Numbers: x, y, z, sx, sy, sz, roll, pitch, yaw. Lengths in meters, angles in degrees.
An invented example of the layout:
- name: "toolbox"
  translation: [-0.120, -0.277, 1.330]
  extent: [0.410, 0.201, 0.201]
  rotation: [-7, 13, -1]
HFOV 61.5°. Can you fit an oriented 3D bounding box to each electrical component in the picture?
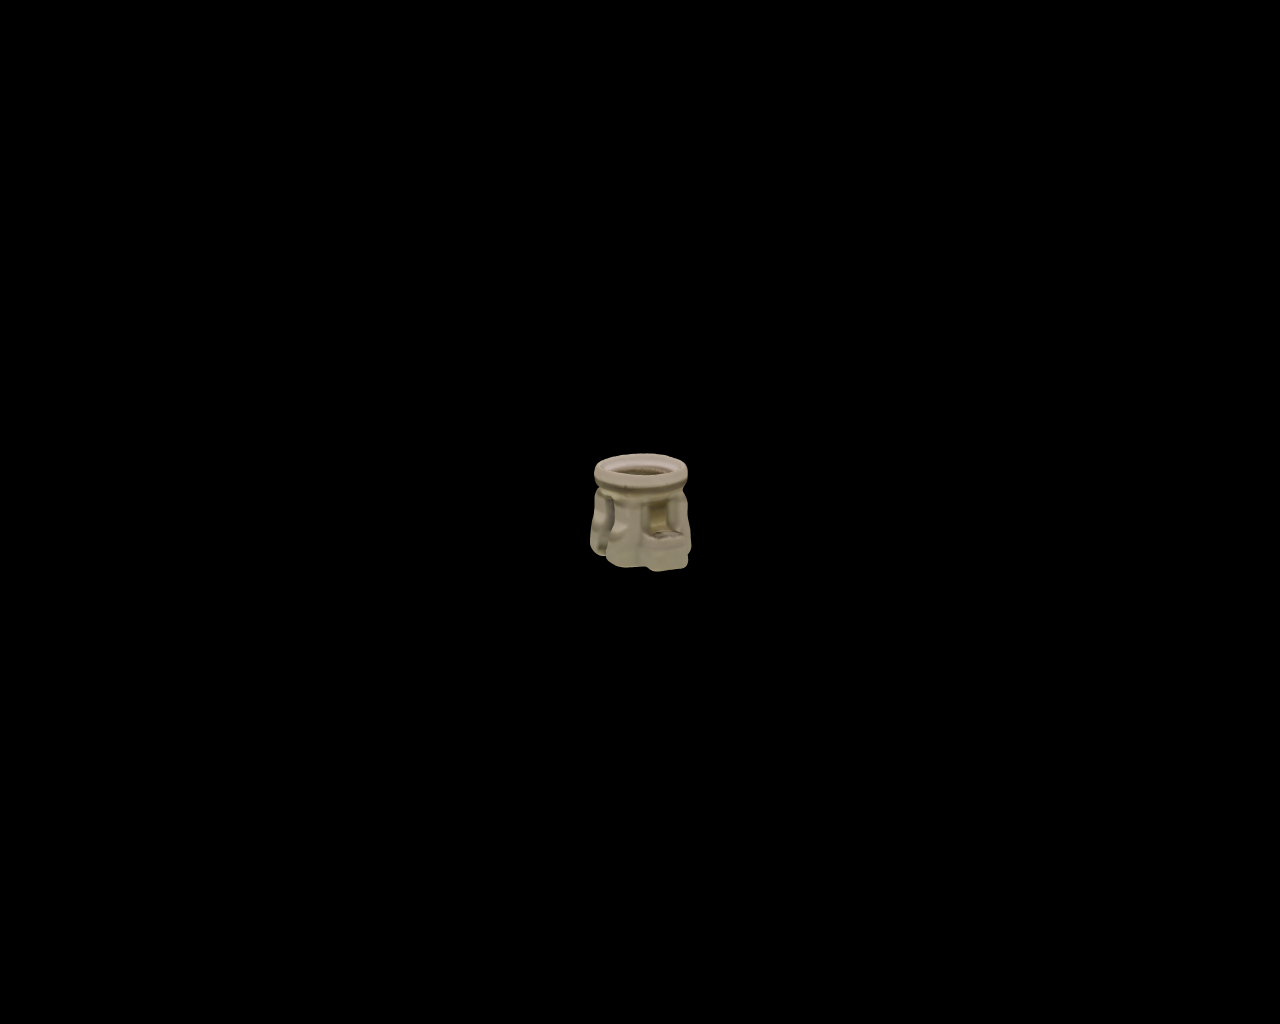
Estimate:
- name: "electrical component"
  translation: [0.001, -0.003, 0.650]
  extent: [0.058, 0.056, 0.078]
  rotation: [-8, 18, -26]
